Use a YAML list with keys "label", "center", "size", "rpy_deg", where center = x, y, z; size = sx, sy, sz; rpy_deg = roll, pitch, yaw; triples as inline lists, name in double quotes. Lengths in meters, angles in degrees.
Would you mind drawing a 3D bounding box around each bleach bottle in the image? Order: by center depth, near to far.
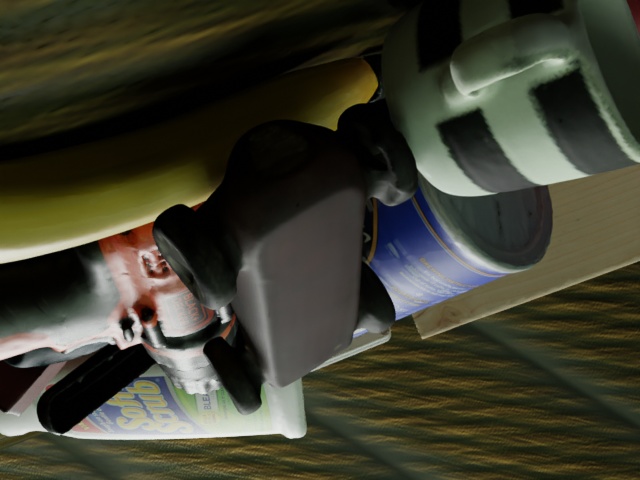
- label: "bleach bottle"
  center: [-0.139, 0.108, 0.774]
  size: [0.251, 0.068, 0.102]
  rpy_deg: [-6, 131, -1]

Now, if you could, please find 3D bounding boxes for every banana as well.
- label: "banana"
  center: [-0.070, -0.025, 0.383]
  size: [0.197, 0.037, 0.070]
  rpy_deg: [-18, 173, -30]

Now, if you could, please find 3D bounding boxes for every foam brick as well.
- label: "foam brick"
  center: [-0.185, 0.068, 0.634]
  size: [0.051, 0.053, 0.078]
  rpy_deg: [-51, -178, -14]

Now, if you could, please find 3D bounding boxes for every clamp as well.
- label: "clamp"
  center: [-0.101, 0.060, 0.675]
  size: [0.164, 0.036, 0.210]
  rpy_deg: [-15, -164, -14]

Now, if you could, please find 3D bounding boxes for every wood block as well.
- label: "wood block"
  center: [0.145, -0.025, 0.711]
  size: [0.206, 0.091, 0.090]
  rpy_deg: [-21, -156, 8]

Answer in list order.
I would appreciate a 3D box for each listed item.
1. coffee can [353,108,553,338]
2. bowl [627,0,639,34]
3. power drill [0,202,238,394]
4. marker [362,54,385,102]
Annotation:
- label: "coffee can"
  center: [0.033, -0.010, 0.555]
  size: [0.141, 0.103, 0.102]
  rpy_deg: [-27, 172, 40]
- label: "bowl"
  center: [0.196, -0.106, 0.518]
  size: [0.162, 0.055, 0.162]
  rpy_deg: [-21, 174, -3]
- label: "power drill"
  center: [-0.129, 0.047, 0.494]
  size: [0.187, 0.057, 0.184]
  rpy_deg: [-21, 149, -10]
- label: "marker"
  center: [0.064, -0.080, 0.455]
  size: [0.120, 0.020, 0.020]
  rpy_deg: [-18, 173, -28]
